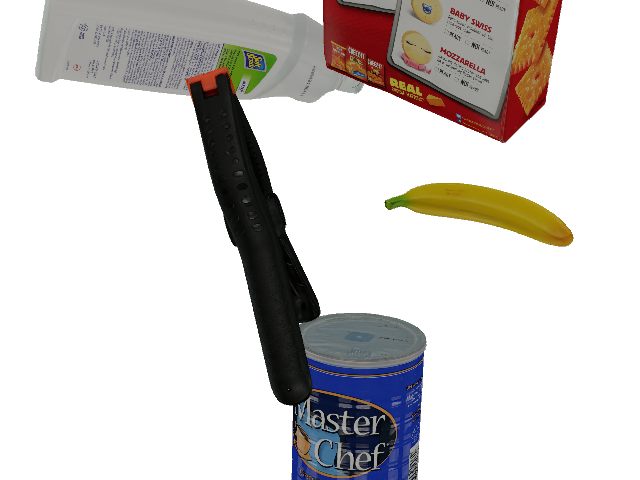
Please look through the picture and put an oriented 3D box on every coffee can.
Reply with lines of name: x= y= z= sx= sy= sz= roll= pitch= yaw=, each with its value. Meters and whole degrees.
coffee can: x=0.028 y=0.139 z=0.836 sx=0.103 sy=0.140 sz=0.103 roll=1 pitch=16 yaw=-1

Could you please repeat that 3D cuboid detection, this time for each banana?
banana: x=0.170 y=-0.029 z=1.111 sx=0.198 sy=0.037 sz=0.069 roll=11 pitch=38 yaw=23

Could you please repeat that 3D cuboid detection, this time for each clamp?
clamp: x=-0.040 y=-0.010 z=0.710 sx=0.036 sy=0.210 sz=0.164 roll=-17 pitch=7 yaw=5

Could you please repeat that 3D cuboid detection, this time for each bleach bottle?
bleach bottle: x=-0.089 y=-0.149 z=0.835 sx=0.250 sy=0.068 sz=0.103 roll=10 pitch=-31 yaw=-15

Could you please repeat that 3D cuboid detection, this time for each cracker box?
cracker box: x=0.084 y=-0.194 z=0.734 sx=0.164 sy=0.214 sz=0.072 roll=28 pitch=51 yaw=27
